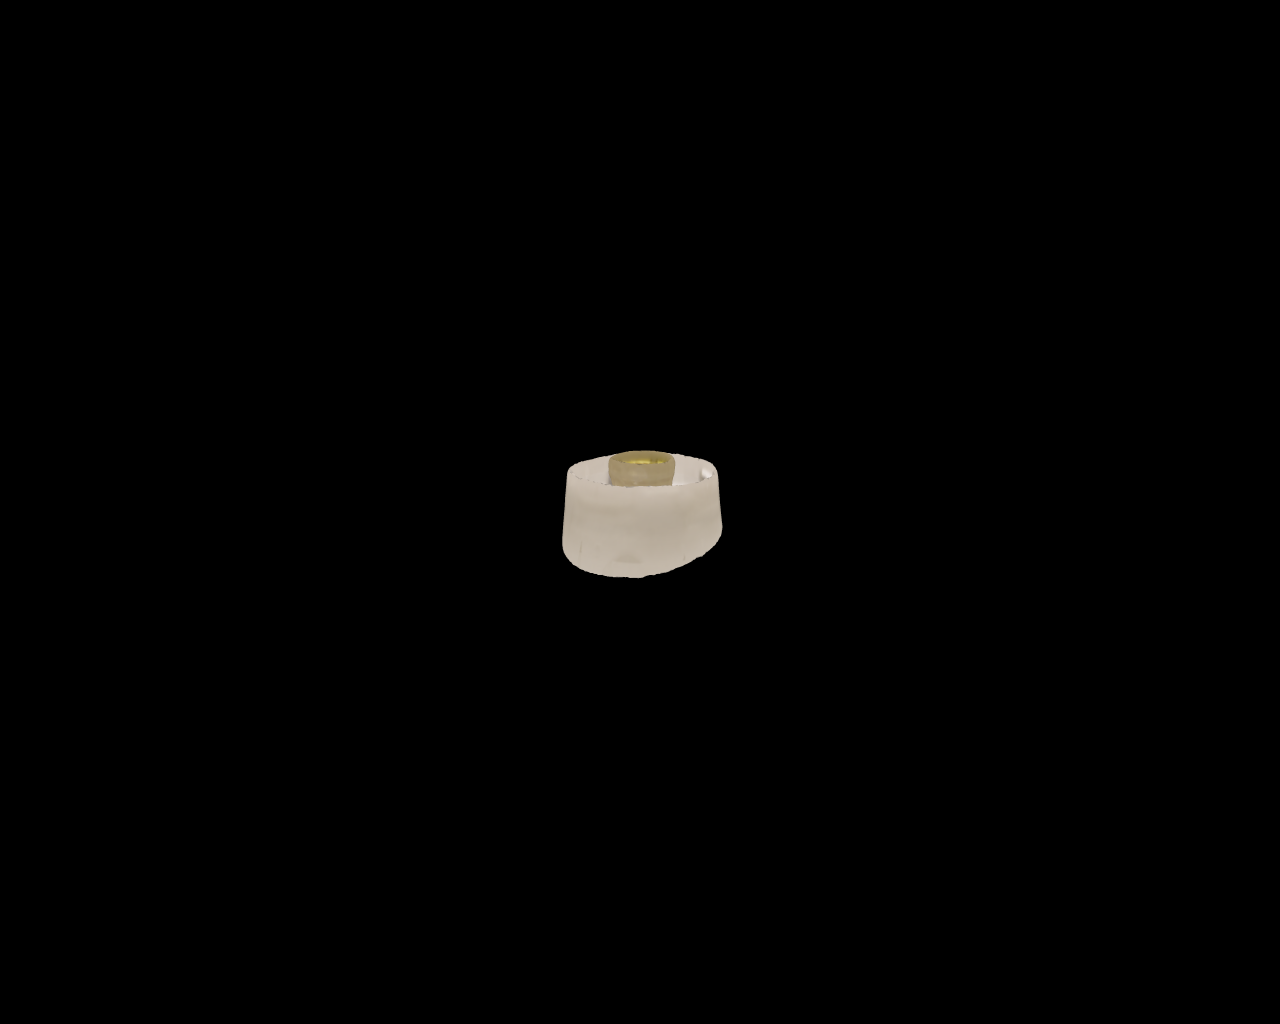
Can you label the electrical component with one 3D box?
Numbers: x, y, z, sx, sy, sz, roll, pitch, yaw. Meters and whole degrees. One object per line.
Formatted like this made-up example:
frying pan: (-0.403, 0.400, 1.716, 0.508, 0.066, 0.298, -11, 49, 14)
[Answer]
electrical component: (0.001, -0.003, 0.650, 0.099, 0.064, 0.099, 0, 16, 0)
